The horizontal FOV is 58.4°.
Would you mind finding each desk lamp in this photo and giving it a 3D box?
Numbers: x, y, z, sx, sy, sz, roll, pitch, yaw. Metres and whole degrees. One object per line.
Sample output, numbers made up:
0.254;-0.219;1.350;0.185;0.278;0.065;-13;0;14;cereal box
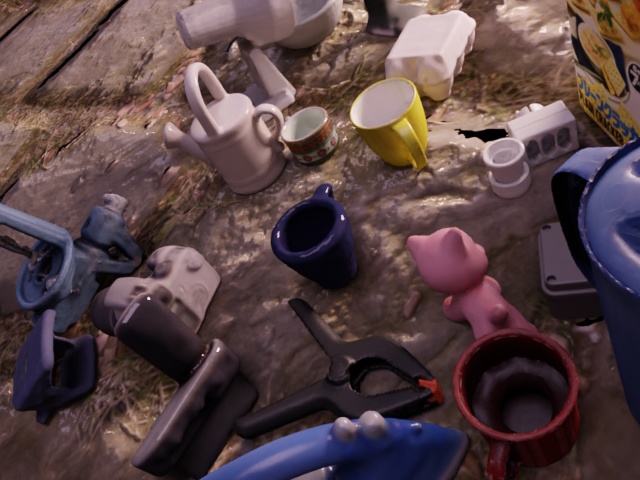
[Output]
-0.119;-0.308;0.923;0.203;0.214;0.117;-38;43;-4;desk lamp

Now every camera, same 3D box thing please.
-0.224;0.075;0.730;0.136;0.101;0.143;1;54;32;camera

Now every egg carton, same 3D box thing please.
0.159;-0.267;0.827;0.107;0.070;0.150;6;56;35;egg carton

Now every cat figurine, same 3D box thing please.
0.137;0.040;0.533;0.067;0.118;0.127;-33;43;1;cat figurine

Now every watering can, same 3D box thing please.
-0.142;-0.161;0.821;0.173;0.195;0.100;-30;43;4;watering can

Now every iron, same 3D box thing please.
-0.009;0.195;0.466;0.258;0.142;0.118;-30;43;4;iron

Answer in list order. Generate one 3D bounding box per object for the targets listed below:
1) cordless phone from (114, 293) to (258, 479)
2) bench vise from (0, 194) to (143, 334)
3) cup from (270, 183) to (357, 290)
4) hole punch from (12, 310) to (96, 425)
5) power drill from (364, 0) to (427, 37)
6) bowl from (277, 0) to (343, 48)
-0.160;0.145;0.568;0.093;0.186;0.148;9;58;36;cordless phone
-0.374;0.000;0.799;0.121;0.220;0.207;5;56;34;bench vise
0.006;0.002;0.661;0.091;0.095;0.118;-4;51;28;cup
-0.357;0.162;0.739;0.101;0.091;0.108;-31;43;3;hole punch
0.094;-0.435;0.913;0.228;0.209;0.076;25;68;43;power drill
-0.025;-0.406;1.055;0.167;0.075;0.167;-16;46;18;bowl
